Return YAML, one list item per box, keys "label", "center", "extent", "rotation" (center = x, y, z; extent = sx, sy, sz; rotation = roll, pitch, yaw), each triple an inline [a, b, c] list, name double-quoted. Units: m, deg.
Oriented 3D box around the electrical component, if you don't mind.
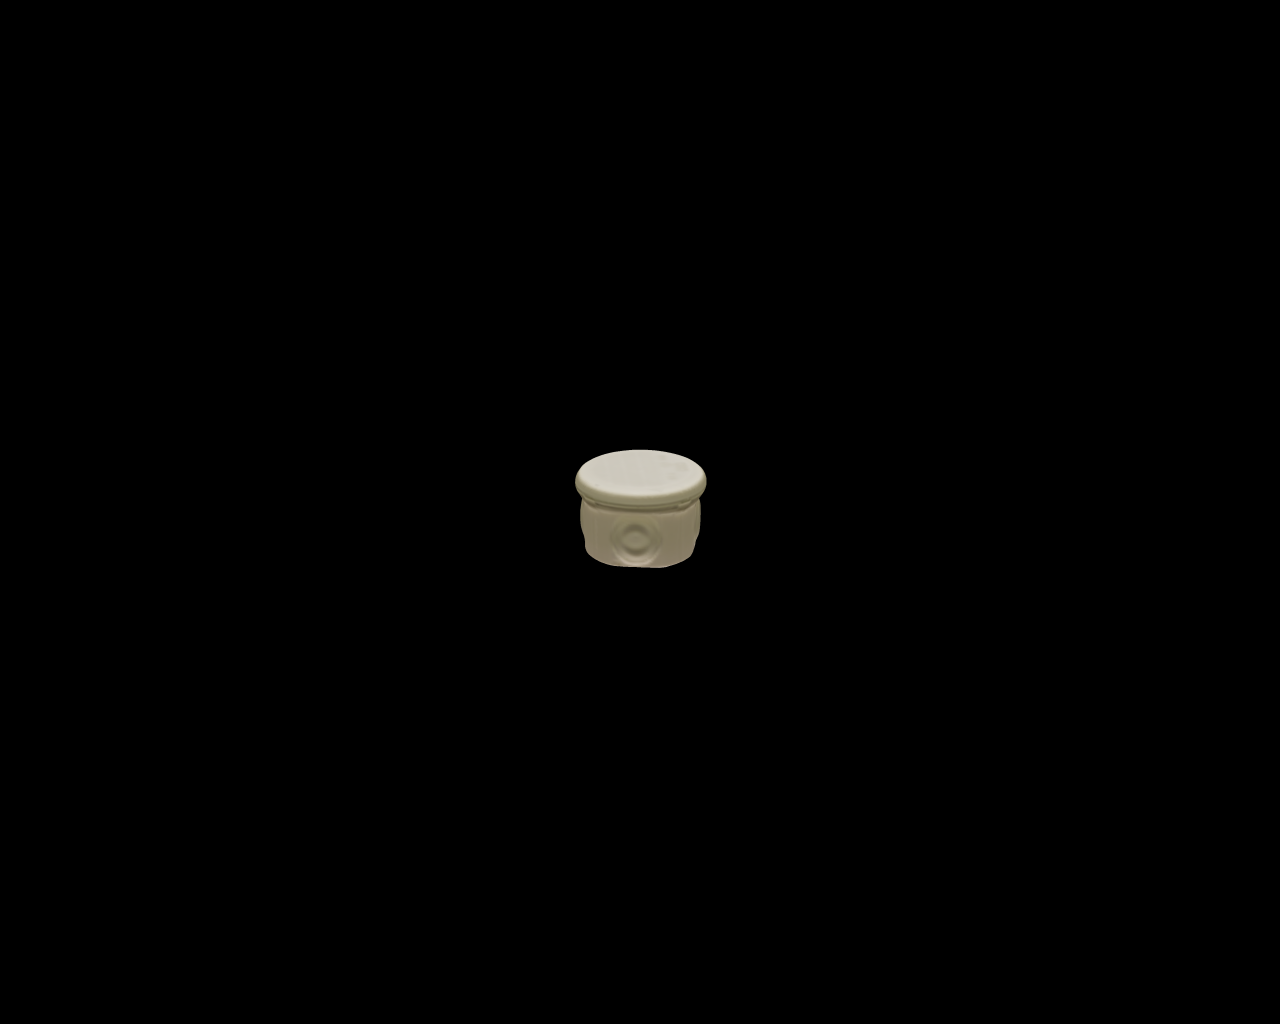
- label: "electrical component"
  center: [0.001, -0.003, 0.650]
  extent: [0.080, 0.050, 0.080]
  rotation: [0, 24, 0]
